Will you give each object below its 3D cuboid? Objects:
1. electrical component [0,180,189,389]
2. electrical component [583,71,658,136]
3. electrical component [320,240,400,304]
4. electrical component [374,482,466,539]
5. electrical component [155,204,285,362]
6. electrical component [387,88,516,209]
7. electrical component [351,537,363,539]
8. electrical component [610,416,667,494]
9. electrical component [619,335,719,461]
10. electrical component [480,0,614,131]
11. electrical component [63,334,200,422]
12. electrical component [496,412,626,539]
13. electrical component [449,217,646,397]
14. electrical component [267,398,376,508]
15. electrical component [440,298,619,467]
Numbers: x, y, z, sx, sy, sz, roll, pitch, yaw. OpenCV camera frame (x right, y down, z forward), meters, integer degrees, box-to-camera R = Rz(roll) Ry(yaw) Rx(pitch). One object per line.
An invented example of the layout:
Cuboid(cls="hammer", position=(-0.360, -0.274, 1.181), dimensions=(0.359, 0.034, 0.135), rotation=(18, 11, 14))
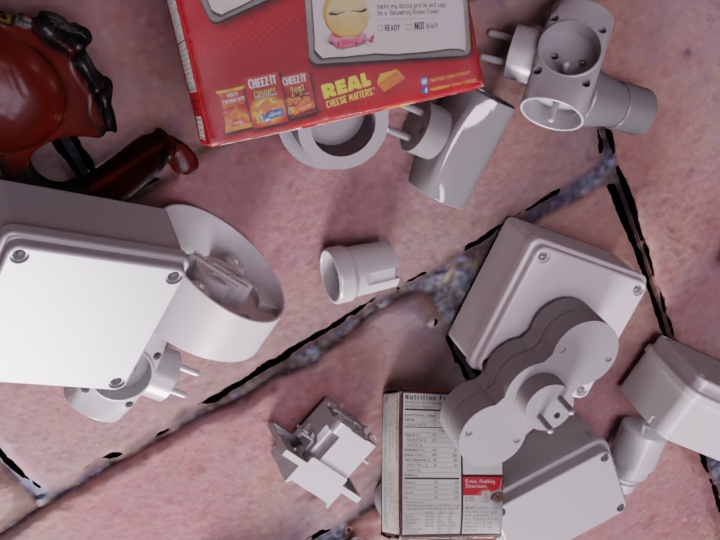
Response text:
Cuboid(cls="electrical component", position=(-0.172, 0.012, 0.622), dimensions=(0.109, 0.056, 0.108), rotation=(9, 128, -36))
Cuboid(cls="electrical component", position=(0.177, -0.117, 0.759), dimensions=(0.065, 0.044, 0.044), rotation=(9, 112, -28))
Cuboid(cls="electrical component", position=(0.000, 0.000, 0.755), dimensions=(0.046, 0.040, 0.040), rotation=(-12, 118, -21))
Cuboid(cls="electrical component", position=(0.063, 0.230, 0.868), dimensions=(0.052, 0.073, 0.138), rotation=(-29, 121, -4))
Cuboid(cls="electrical component", position=(-0.096, 0.011, 0.694), dimensions=(0.099, 0.099, 0.064), rotation=(18, 114, -26))
Cuboid(cls="electrical component", position=(0.054, -0.091, 0.726), dimensions=(0.079, 0.044, 0.077), rotation=(19, 107, -26))
Cuboid(cls="electrical component", position=(-0.004, 0.246, 0.876), dimensions=(0.035, 0.035, 0.061), rotation=(-3, 114, -18))
Cuboid(cls="electrical component", position=(0.231, 0.161, 0.913), dimensions=(0.040, 0.040, 0.078), rotation=(9, 111, -23))
Cuboid(cls="electrical component", position=(0.283, 0.109, 0.884), dimensions=(0.113, 0.078, 0.057), rotation=(23, 109, -27))
Cuboid(cls="electrical component", position=(0.121, -0.141, 0.718), dimensions=(0.079, 0.044, 0.077), rotation=(16, 74, 11))
Cuboid(cls="electrical component", position=(-0.148, 0.066, 0.731), dimensions=(0.079, 0.044, 0.077), rotation=(25, 105, -28))
Cuboid(cls="electrical component", position=(0.154, 0.180, 0.886), dimensions=(0.113, 0.057, 0.078), rotation=(-27, 121, -6))
Cuboid(cls="electrical component", position=(0.140, 0.029, 0.808), dimensions=(0.109, 0.056, 0.108), rotation=(17, 108, -26))
Cuboid(cls="electrical component", position=(-0.026, 0.135, 0.811), dimensions=(0.081, 0.042, 0.063), rotation=(38, 95, -31))
Cuboid(cls="electrical component", position=(0.125, 0.087, 0.753), dimensions=(0.138, 0.073, 0.052), rotation=(-42, 121, 4))
